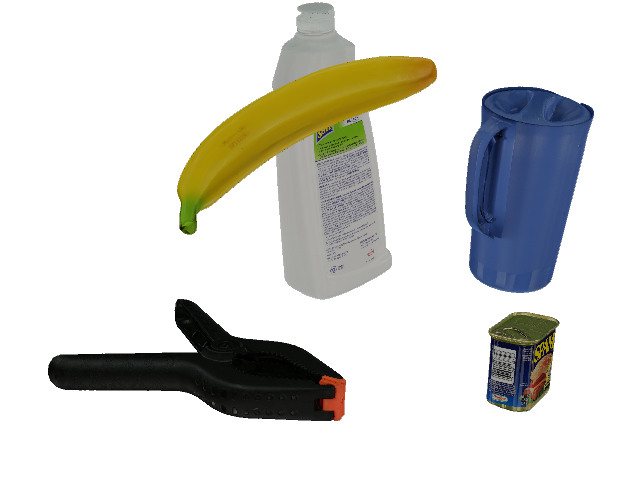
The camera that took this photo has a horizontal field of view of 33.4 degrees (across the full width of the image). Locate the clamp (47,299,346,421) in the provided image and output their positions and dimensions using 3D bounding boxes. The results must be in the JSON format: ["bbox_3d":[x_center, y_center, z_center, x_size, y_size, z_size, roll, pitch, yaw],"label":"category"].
[{"bbox_3d":[-0.072,0.090,0.800,0.210,0.036,0.164,9,19,21],"label":"clamp"}]

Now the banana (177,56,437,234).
[{"bbox_3d":[-0.019,-0.071,0.687,0.197,0.037,0.070,-35,53,-12],"label":"banana"}]

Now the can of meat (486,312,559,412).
[{"bbox_3d":[0.224,0.135,1.190,0.058,0.084,0.101,10,16,28],"label":"can of meat"}]

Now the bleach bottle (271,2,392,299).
[{"bbox_3d":[0.009,-0.079,0.917,0.102,0.251,0.068,-25,35,-36],"label":"bleach bottle"}]

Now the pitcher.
[{"bbox_3d":[0.245,-0.058,1.324,0.149,0.243,0.145,4,27,0],"label":"pitcher"}]
